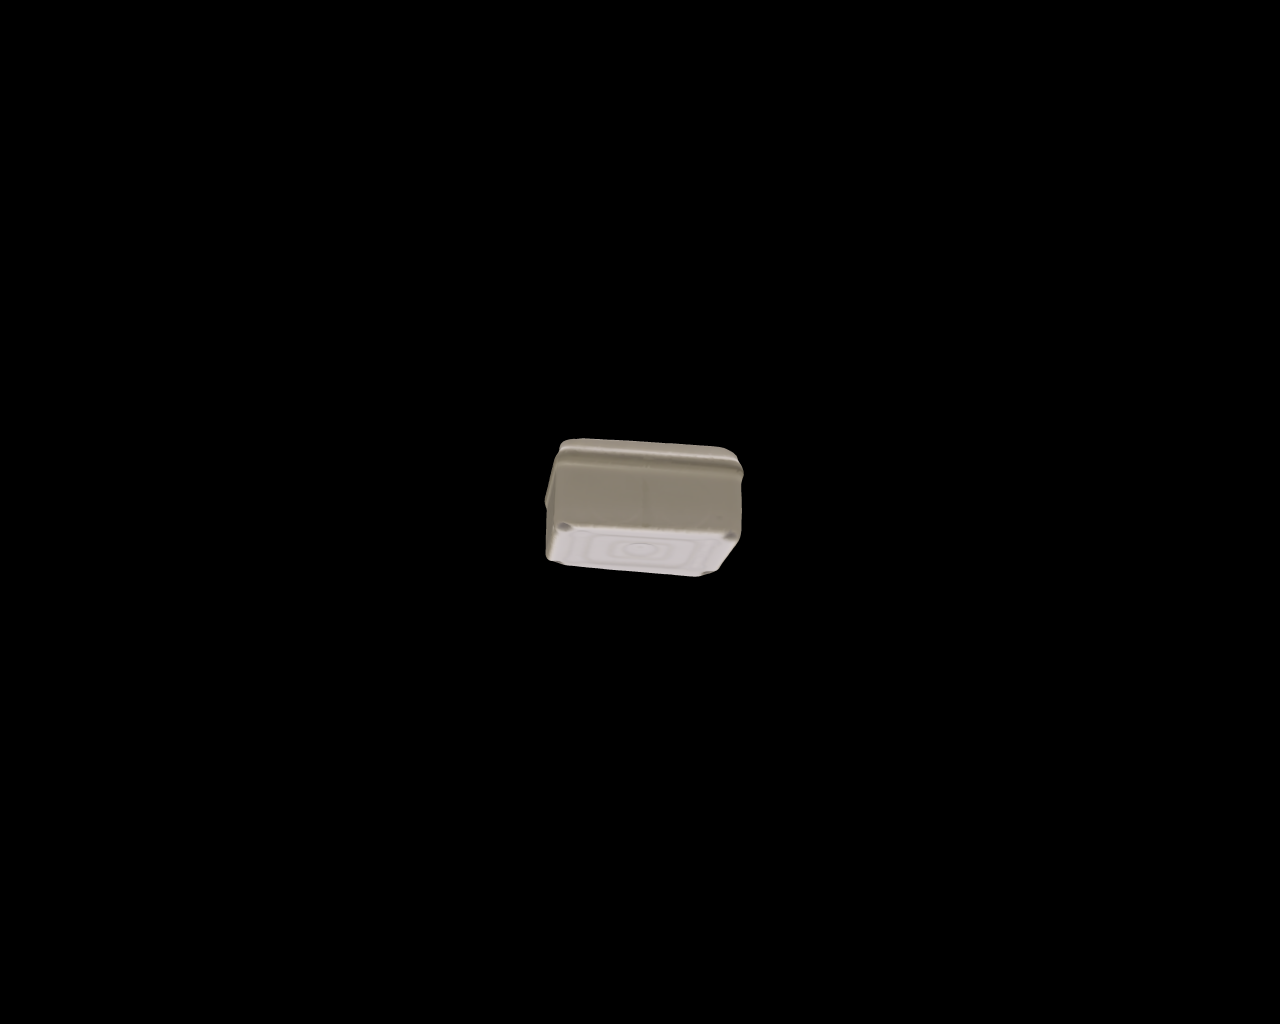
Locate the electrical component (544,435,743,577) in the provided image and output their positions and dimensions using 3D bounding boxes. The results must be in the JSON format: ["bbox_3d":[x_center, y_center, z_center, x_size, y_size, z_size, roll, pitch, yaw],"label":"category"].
[{"bbox_3d":[0.001,-0.003,0.650,0.113,0.057,0.078,4,-23,-9],"label":"electrical component"}]
